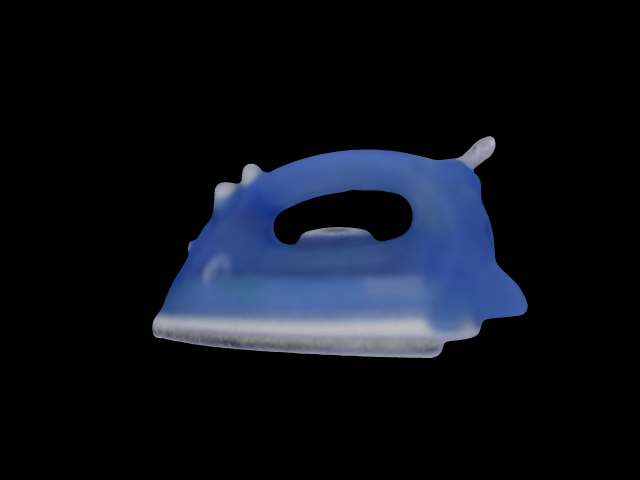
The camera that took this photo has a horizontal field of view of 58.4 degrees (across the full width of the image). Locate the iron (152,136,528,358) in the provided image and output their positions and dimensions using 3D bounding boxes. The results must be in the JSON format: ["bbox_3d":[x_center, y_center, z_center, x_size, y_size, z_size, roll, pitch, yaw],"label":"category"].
[{"bbox_3d":[0.004,0.001,0.400,0.258,0.141,0.119,0,0,9],"label":"iron"}]
